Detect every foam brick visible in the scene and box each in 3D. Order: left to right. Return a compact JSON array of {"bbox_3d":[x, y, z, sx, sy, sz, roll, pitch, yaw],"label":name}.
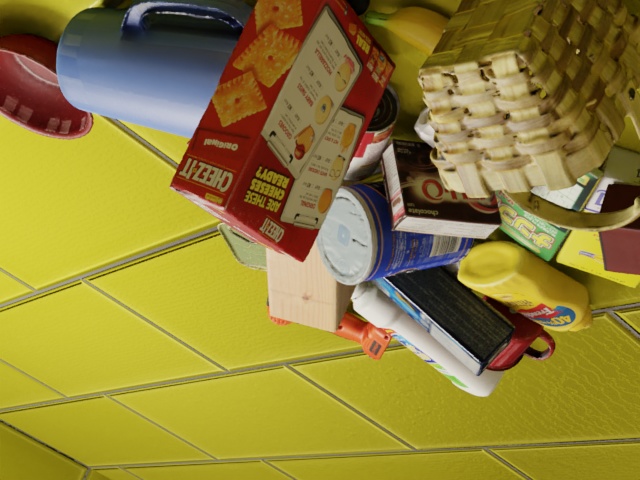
[{"bbox_3d":[0.298,-0.009,1.016,0.051,0.053,0.078,7,147,26],"label":"foam brick"}]

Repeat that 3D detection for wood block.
[{"bbox_3d":[-0.009,0.002,1.256,0.091,0.090,0.206,14,137,13],"label":"wood block"}]

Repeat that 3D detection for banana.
[{"bbox_3d":[0.127,-0.156,0.989,0.197,0.037,0.070,42,160,-32],"label":"banana"}]

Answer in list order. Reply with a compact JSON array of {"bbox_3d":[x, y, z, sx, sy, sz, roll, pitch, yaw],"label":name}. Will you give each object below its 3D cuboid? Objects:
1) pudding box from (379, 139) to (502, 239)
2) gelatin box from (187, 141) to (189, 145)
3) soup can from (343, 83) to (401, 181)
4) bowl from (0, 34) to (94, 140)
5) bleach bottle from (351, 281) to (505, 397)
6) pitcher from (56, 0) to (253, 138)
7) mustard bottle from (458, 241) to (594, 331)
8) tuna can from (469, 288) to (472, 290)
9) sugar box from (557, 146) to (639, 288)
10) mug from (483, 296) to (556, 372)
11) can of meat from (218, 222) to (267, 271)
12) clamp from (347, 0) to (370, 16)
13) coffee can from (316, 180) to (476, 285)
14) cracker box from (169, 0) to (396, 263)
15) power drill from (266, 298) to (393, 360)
[{"bbox_3d":[0.121,-0.051,1.077,0.113,0.090,0.039,3,150,-20],"label":"pudding box"},{"bbox_3d":[-0.100,-0.105,1.241,0.089,0.030,0.073,-7,140,42],"label":"gelatin box"},{"bbox_3d":[0.038,-0.113,1.089,0.068,0.068,0.102,21,152,1],"label":"soup can"},{"bbox_3d":[-0.325,-0.186,1.229,0.162,0.055,0.162,17,152,9],"label":"bowl"},{"bbox_3d":[0.129,0.118,1.418,0.250,0.068,0.103,34,174,-22],"label":"bleach bottle"},{"bbox_3d":[-0.139,-0.172,1.055,0.243,0.149,0.144,13,-167,23],"label":"pitcher"},{"bbox_3d":[0.256,0.062,1.241,0.191,0.058,0.096,28,156,-34],"label":"mustard bottle"},{"bbox_3d":[0.149,0.055,1.348,0.086,0.033,0.086,17,152,9],"label":"tuna can"},{"bbox_3d":[0.310,-0.020,1.089,0.093,0.048,0.176,18,153,7],"label":"sugar box"},{"bbox_3d":[0.238,0.112,1.325,0.117,0.093,0.082,32,148,4],"label":"mug"},{"bbox_3d":[-0.074,-0.024,1.310,0.058,0.084,0.102,9,150,23],"label":"can of meat"},{"bbox_3d":[-0.010,-0.268,0.881,0.164,0.036,0.210,24,156,-8],"label":"clamp"},{"bbox_3d":[0.080,-0.014,1.129,0.140,0.103,0.103,-10,170,-33],"label":"coffee can"},{"bbox_3d":[-0.028,-0.107,0.953,0.072,0.213,0.164,22,173,29],"label":"cracker box"},{"bbox_3d":[0.016,0.094,1.490,0.187,0.057,0.184,23,156,4],"label":"power drill"}]
